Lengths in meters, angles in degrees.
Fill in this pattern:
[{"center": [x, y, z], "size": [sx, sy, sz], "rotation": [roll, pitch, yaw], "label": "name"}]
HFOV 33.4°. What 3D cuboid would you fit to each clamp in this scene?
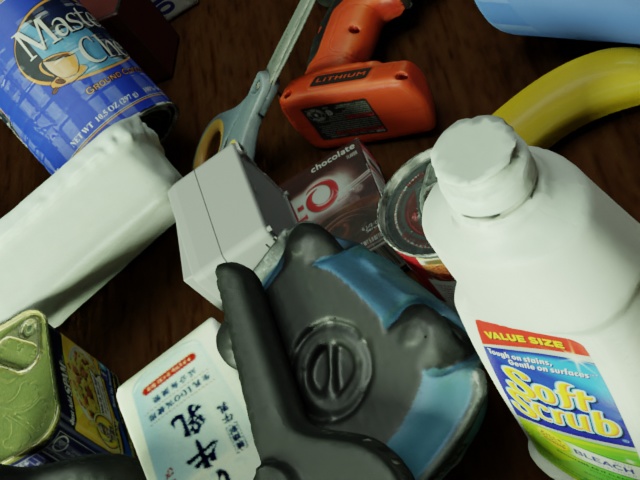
[{"center": [-0.164, 0.155, 0.609], "size": [0.120, 0.171, 0.039], "rotation": [127, 143, -48], "label": "clamp"}, {"center": [-0.026, 0.125, 0.483], "size": [0.210, 0.036, 0.164], "rotation": [38, 90, 35], "label": "clamp"}]

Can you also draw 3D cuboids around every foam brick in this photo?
[{"center": [-0.158, -0.167, 0.865], "size": [0.053, 0.078, 0.051], "rotation": [-15, 49, 22], "label": "foam brick"}]

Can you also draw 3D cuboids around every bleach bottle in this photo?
[{"center": [0.098, 0.036, 0.429], "size": [0.103, 0.250, 0.068], "rotation": [21, 71, 41], "label": "bleach bottle"}]

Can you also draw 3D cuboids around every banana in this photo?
[{"center": [0.128, -0.058, 0.628], "size": [0.198, 0.037, 0.070], "rotation": [-33, 45, 8], "label": "banana"}]

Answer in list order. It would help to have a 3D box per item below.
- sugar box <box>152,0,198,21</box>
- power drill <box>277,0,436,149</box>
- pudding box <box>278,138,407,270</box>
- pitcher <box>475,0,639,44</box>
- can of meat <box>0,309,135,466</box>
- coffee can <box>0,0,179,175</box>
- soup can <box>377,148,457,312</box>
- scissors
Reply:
[{"center": [-0.201, -0.196, 0.902], "size": [0.176, 0.093, 0.048], "rotation": [-28, 48, 13], "label": "sugar box"}, {"center": [0.055, -0.157, 0.735], "size": [0.185, 0.057, 0.187], "rotation": [-8, 52, 32], "label": "power drill"}, {"center": [-0.004, 0.001, 0.668], "size": [0.113, 0.039, 0.090], "rotation": [-29, 47, 12], "label": "pudding box"}, {"center": [0.198, -0.168, 0.589], "size": [0.243, 0.149, 0.145], "rotation": [11, 59, 42], "label": "pitcher"}, {"center": [-0.163, 0.107, 0.662], "size": [0.057, 0.083, 0.102], "rotation": [-31, 47, 10], "label": "can of meat"}, {"center": [-0.187, -0.113, 0.782], "size": [0.103, 0.103, 0.140], "rotation": [-42, 84, -1], "label": "coffee can"}, {"center": [0.082, 0.005, 0.565], "size": [0.069, 0.102, 0.068], "rotation": [-17, 51, 22], "label": "soup can"}, {"center": [-0.046, -0.102, 0.727], "size": [0.096, 0.016, 0.202], "rotation": [44, 116, 58], "label": "scissors"}]
